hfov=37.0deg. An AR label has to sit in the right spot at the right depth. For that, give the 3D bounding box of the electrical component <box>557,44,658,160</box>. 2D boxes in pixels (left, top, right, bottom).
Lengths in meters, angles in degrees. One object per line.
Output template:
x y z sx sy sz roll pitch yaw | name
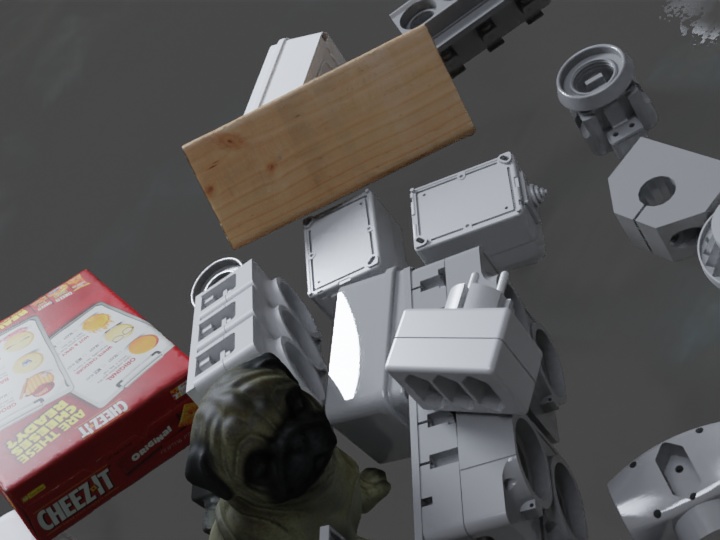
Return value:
0.178 -0.126 0.783 0.058 0.057 0.078 -29 43 14 | electrical component

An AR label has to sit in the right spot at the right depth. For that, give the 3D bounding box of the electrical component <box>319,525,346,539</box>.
0.020 0.196 0.580 0.063 0.121 0.078 -18 47 21 | electrical component

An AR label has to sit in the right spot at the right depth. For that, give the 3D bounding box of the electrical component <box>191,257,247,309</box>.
-0.098 0.027 0.862 0.078 0.057 0.058 -19 46 24 | electrical component

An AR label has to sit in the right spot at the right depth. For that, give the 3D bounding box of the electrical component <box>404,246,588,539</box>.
0.080 0.089 0.637 0.060 0.105 0.186 -21 46 22 | electrical component

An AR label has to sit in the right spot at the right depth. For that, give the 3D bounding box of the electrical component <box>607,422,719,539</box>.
0.183 0.130 0.571 0.077 0.043 0.079 -31 42 12 | electrical component

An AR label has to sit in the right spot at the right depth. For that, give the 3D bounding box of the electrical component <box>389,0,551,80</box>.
0.097 -0.223 0.923 0.121 0.063 0.078 -34 42 8 | electrical component

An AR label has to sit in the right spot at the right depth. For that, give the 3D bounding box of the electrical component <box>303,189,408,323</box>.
0.000 0.000 0.808 0.062 0.061 0.096 -25 44 18 | electrical component

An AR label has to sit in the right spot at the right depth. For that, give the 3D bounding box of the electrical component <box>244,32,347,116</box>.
-0.052 -0.146 0.960 0.057 0.078 0.113 -5 53 31 | electrical component

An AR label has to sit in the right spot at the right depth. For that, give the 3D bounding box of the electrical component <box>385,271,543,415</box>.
0.061 0.033 0.581 0.066 0.047 0.076 -2 55 36 | electrical component

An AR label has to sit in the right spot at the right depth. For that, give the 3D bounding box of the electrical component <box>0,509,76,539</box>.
-0.255 0.226 0.816 0.080 0.051 0.080 -20 45 22 | electrical component

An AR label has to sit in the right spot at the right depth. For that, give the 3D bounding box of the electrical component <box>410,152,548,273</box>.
0.091 -0.034 0.766 0.096 0.061 0.061 -20 45 19 | electrical component

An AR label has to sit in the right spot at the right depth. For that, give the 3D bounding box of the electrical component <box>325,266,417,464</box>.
0.025 0.063 0.722 0.057 0.078 0.113 -19 46 28 | electrical component

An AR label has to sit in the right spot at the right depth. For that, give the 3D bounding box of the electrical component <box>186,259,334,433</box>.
-0.066 0.063 0.749 0.062 0.089 0.150 -34 22 8 | electrical component
